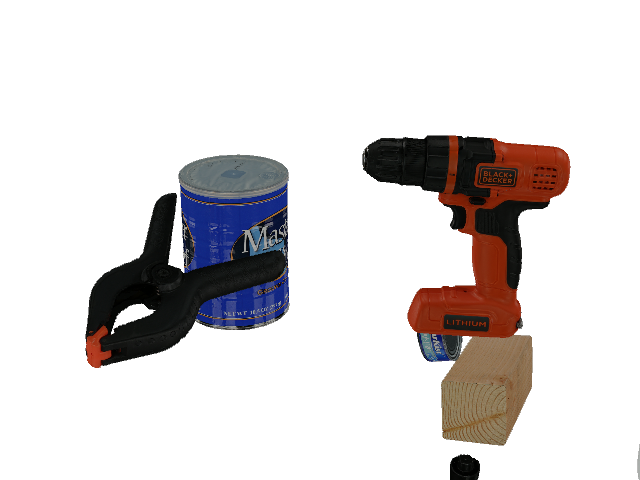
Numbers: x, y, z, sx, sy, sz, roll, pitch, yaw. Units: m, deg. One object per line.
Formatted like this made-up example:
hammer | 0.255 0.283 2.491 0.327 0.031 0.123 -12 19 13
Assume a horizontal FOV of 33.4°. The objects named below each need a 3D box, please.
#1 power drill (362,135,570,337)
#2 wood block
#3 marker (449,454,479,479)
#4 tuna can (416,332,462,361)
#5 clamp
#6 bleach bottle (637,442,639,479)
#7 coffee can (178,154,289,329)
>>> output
power drill | 0.125 -0.005 0.977 0.184 0.188 0.057 4 26 2
wood block | 0.244 0.210 1.544 0.091 0.090 0.205 3 16 20
marker | 0.089 0.184 0.696 0.020 0.121 0.020 1 36 -1
tuna can | 0.141 0.101 1.267 0.034 0.086 0.086 -6 -2 22
clamp | -0.122 0.027 0.807 0.120 0.039 0.171 31 46 28
bleach bottle | 0.283 0.096 0.709 0.103 0.068 0.250 12 23 24
coffee can | -0.081 0.000 1.021 0.103 0.140 0.103 0 23 0
